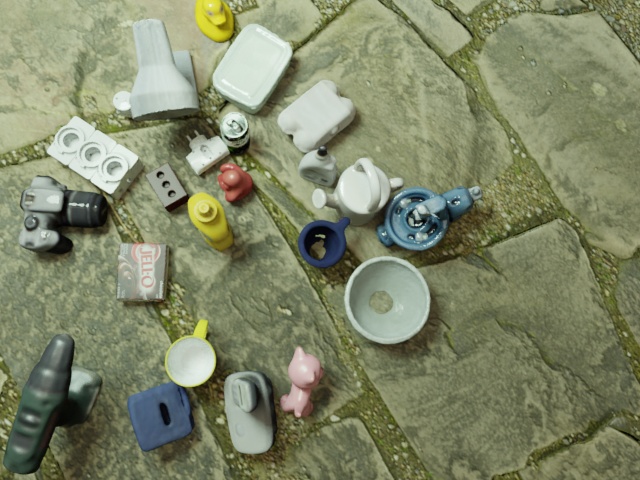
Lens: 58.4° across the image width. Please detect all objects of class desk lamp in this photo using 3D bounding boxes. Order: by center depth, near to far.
[{"bbox_3d":[-0.295,-0.301,1.076,0.118,0.213,0.203,-11,82,-6],"label":"desk lamp"}]

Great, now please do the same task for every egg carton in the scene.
[{"bbox_3d":[-0.005,-0.251,1.167,0.150,0.069,0.107,-42,86,-10],"label":"egg carton"}]

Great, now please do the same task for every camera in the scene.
[{"bbox_3d":[-0.480,-0.046,1.076,0.137,0.100,0.143,5,80,-4],"label":"camera"}]

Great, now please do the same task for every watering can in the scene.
[{"bbox_3d":[0.075,-0.090,1.084,0.173,0.194,0.101,-36,85,-9],"label":"watering can"}]

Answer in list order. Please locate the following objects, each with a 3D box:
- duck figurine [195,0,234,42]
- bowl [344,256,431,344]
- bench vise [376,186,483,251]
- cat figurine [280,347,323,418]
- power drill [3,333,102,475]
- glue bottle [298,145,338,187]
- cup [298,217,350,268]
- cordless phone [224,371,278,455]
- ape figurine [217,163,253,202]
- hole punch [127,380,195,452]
[{"bbox_3d":[-0.220,-0.472,1.176,0.077,0.086,0.104,-27,84,-8],"label":"duck figurine"},{"bbox_3d":[0.126,0.118,1.115,0.167,0.074,0.167,1,81,-5],"label":"bowl"},{"bbox_3d":[0.212,-0.067,1.080,0.207,0.219,0.121,-41,86,-10],"label":"bench vise"},{"bbox_3d":[-0.031,0.264,1.056,0.067,0.117,0.128,11,80,-3],"label":"cat figurine"},{"bbox_3d":[-0.447,0.268,0.972,0.075,0.208,0.230,19,80,-1],"label":"power drill"},{"bbox_3d":[0.001,-0.149,1.098,0.078,0.173,0.037,21,80,-1],"label":"glue bottle"},{"bbox_3d":[0.010,0.004,1.114,0.091,0.095,0.118,45,80,3],"label":"cup"},{"bbox_3d":[-0.124,0.307,1.006,0.094,0.185,0.147,-12,82,-6],"label":"cordless phone"},{"bbox_3d":[-0.169,-0.115,1.119,0.076,0.092,0.078,10,80,-3],"label":"ape figurine"},{"bbox_3d":[-0.286,0.314,1.039,0.101,0.091,0.108,-18,83,-8],"label":"hole punch"}]
